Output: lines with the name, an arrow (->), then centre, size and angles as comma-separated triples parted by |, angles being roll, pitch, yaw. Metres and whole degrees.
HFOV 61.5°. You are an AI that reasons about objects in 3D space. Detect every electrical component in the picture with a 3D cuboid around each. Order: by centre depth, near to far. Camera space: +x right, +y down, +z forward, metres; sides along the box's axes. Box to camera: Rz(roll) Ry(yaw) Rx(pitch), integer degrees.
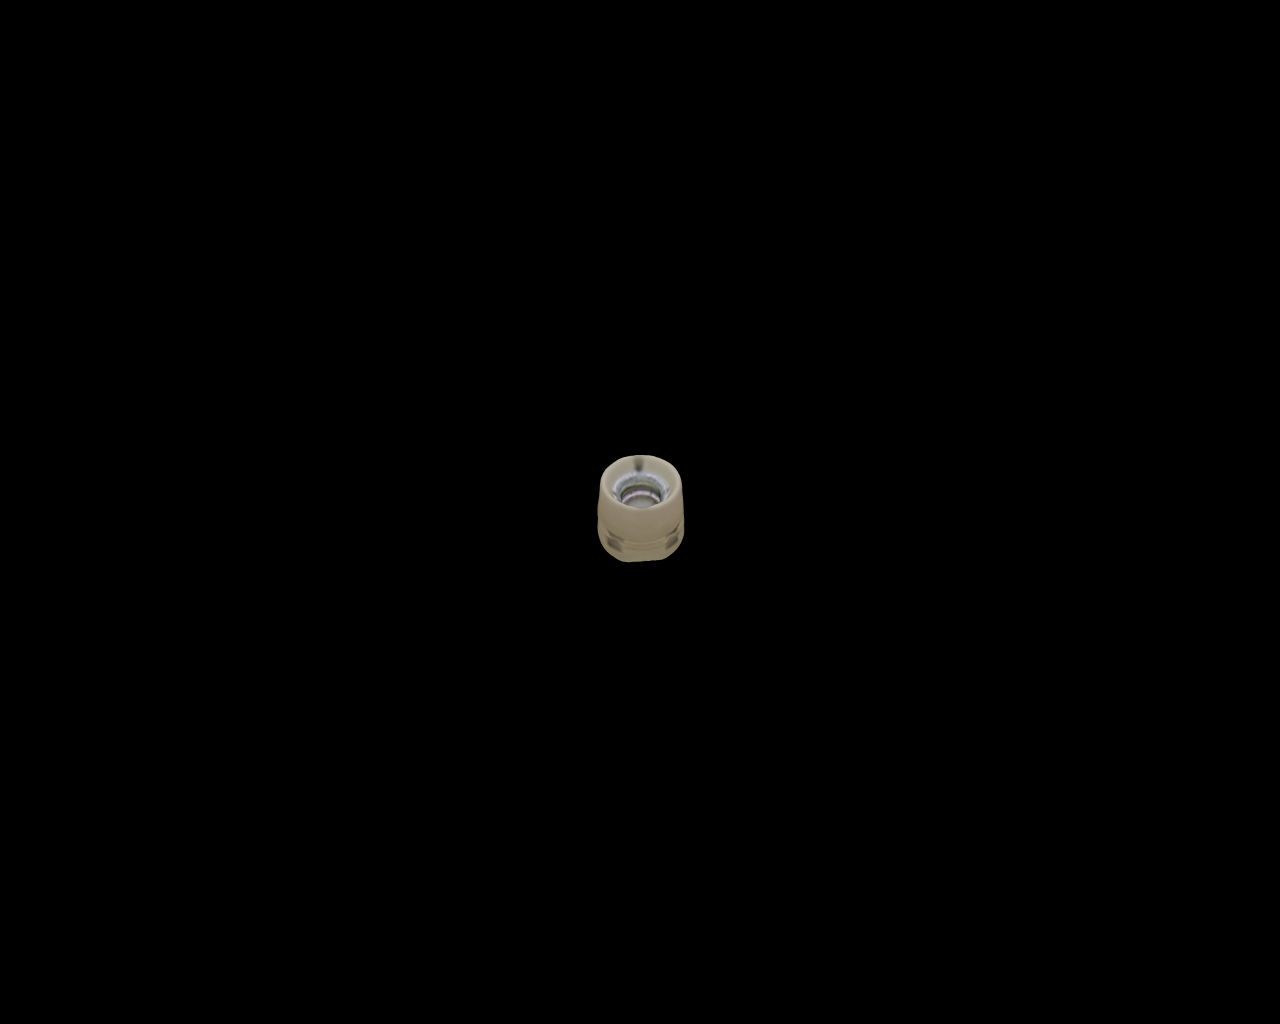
electrical component -> 0.001, -0.003, 0.650 | 0.055, 0.055, 0.047 | 0, -43, 0
